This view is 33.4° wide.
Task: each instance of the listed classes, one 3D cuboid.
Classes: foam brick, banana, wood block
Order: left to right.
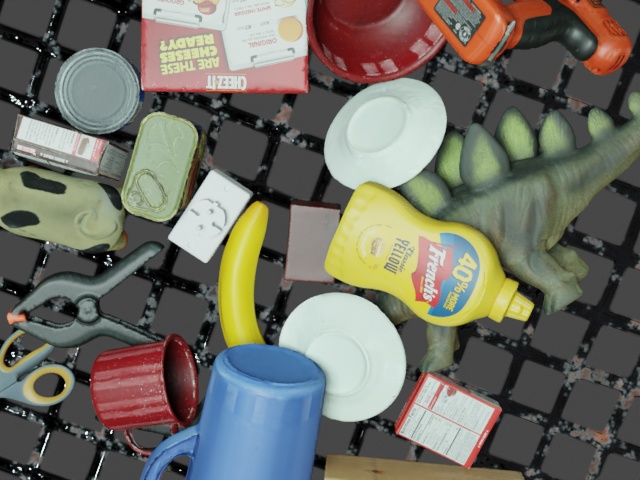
[{"bbox_3d":[-0.072,0.062,1.097,0.069,0.037,0.198,-13,98,-18],"label":"banana"},{"bbox_3d":[-0.007,0.001,1.078,0.053,0.051,0.078,6,97,0],"label":"foam brick"},{"bbox_3d":[0.104,0.281,1.086,0.206,0.091,0.090,5,96,2],"label":"wood block"}]

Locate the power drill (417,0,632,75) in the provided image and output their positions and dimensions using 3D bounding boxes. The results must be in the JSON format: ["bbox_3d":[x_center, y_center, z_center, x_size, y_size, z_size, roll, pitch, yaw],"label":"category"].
[{"bbox_3d":[0.176,-0.222,0.969,0.184,0.187,0.057,56,136,27],"label":"power drill"}]

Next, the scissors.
[{"bbox_3d":[-0.341,0.173,1.127,0.096,0.016,0.202,44,96,-3],"label":"scissors"}]

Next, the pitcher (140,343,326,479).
[{"bbox_3d":[-0.079,0.227,1.026,0.145,0.149,0.243,22,109,32],"label":"pitcher"}]

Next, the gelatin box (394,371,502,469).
[{"bbox_3d":[0.132,0.183,1.104,0.089,0.030,0.073,26,98,-2],"label":"gelatin box"}]

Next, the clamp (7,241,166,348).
[{"bbox_3d":[-0.229,0.078,1.097,0.171,0.039,0.120,-15,92,-2],"label":"clamp"}]

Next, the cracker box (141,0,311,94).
[{"bbox_3d":[-0.089,-0.251,1.042,0.164,0.072,0.214,1,98,3],"label":"cracker box"}]

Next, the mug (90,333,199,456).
[{"bbox_3d":[-0.173,0.157,1.062,0.081,0.093,0.117,-10,89,13],"label":"mug"}]

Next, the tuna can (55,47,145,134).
[{"bbox_3d":[-0.221,-0.150,1.076,0.086,0.033,0.086,0,97,2],"label":"tuna can"}]

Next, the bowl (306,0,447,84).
[{"bbox_3d":[0.055,-0.234,1.024,0.162,0.055,0.162,-11,129,-14],"label":"bowl"}]

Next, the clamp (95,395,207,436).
[{"bbox_3d":[-0.112,0.219,1.113,0.210,0.036,0.164,-20,97,8],"label":"clamp"}]

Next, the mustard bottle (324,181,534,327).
[{"bbox_3d":[0.106,0.026,0.986,0.192,0.058,0.096,26,103,11],"label":"mustard bottle"}]

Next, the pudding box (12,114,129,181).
[{"bbox_3d":[-0.243,-0.089,1.045,0.090,0.113,0.039,16,92,-1],"label":"pudding box"}]

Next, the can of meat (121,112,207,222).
[{"bbox_3d":[-0.151,-0.073,1.056,0.057,0.084,0.102,17,96,1],"label":"can of meat"}]
